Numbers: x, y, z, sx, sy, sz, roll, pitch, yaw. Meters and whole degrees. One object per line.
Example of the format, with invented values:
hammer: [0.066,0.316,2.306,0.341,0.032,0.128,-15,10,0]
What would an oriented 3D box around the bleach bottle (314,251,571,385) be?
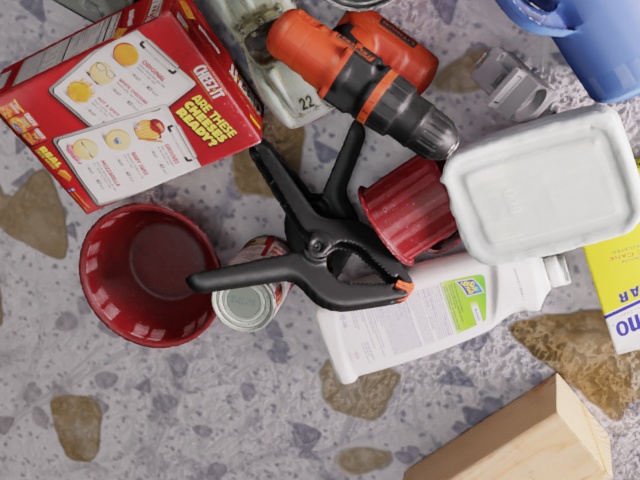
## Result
bleach bottle: [0.126,0.067,1.069,0.251,0.068,0.102,-15,111,15]

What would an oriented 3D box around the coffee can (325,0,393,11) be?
coffee can: [0.047,-0.260,0.940,0.103,0.140,0.103,4,109,13]

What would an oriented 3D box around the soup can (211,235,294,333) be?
soup can: [-0.064,0.044,1.086,0.068,0.102,0.068,4,111,12]

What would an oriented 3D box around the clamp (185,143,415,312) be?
clamp: [-0.007,0.001,1.029,0.210,0.036,0.164,17,70,-2]

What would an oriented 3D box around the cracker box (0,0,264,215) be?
cracker box: [-0.186,-0.134,1.048,0.214,0.072,0.164,-21,128,20]

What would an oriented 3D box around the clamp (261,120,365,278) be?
clamp: [-0.012,-0.039,1.083,0.120,0.039,0.171,6,107,22]

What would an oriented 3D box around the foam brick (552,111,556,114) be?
foam brick: [0.214,-0.074,1.006,0.053,0.051,0.078,40,113,0]

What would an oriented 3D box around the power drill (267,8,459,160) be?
power drill: [0.054,-0.147,0.950,0.184,0.187,0.057,37,111,2]

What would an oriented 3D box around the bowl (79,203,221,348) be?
bowl: [-0.172,0.031,1.136,0.162,0.055,0.162,4,108,13]

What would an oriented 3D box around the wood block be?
wood block: [0.186,0.241,1.094,0.206,0.090,0.090,-38,96,21]

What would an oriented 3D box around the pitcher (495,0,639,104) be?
pitcher: [0.218,-0.237,0.907,0.149,0.145,0.243,-29,101,18]

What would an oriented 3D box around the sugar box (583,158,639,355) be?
sugar box: [0.302,0.015,1.016,0.093,0.048,0.176,-17,102,18]

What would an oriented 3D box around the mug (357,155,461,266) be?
mug: [0.102,-0.028,1.037,0.082,0.093,0.117,-34,128,16]
